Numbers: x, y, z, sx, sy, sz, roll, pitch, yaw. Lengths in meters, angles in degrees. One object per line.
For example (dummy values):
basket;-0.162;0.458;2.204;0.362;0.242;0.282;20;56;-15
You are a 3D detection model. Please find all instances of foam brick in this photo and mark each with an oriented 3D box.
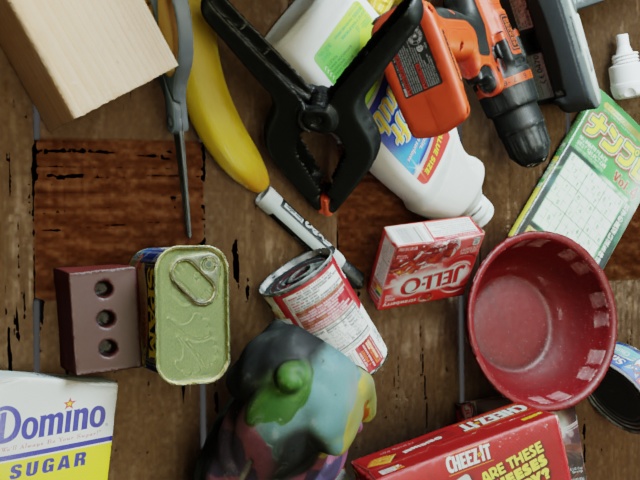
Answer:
foam brick;-0.167;0.058;0.804;0.052;0.051;0.078;-5;92;-26

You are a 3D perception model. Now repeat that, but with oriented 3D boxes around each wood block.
wood block;-0.199;-0.192;0.767;0.090;0.090;0.206;-33;103;-22

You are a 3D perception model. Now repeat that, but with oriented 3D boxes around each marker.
marker;-0.006;0.001;0.898;0.121;0.020;0.020;43;73;-20

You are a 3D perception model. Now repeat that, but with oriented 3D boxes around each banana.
banana;-0.083;-0.132;0.851;0.069;0.037;0.198;-10;95;-26

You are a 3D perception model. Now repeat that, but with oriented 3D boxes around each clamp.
clamp;0.009;-0.107;0.831;0.036;0.165;0.210;-74;157;-46

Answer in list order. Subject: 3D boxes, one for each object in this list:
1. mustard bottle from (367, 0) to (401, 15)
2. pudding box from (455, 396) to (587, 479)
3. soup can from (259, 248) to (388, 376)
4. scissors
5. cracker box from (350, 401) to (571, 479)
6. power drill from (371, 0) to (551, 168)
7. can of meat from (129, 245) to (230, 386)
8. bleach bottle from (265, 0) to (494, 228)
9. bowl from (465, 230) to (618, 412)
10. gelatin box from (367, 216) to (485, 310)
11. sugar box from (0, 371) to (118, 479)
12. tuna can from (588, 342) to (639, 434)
mustard bottle;0.079;-0.279;0.915;0.096;0.058;0.191;24;81;-22
pudding box;0.183;0.185;0.973;0.113;0.039;0.090;-4;82;-27
soup can;0.004;0.067;0.877;0.068;0.069;0.102;-36;106;-21
scissors;-0.119;-0.109;0.837;0.016;0.096;0.202;-13;127;-25
cracker box;0.130;0.260;0.870;0.164;0.072;0.214;-16;98;-16
power drill;0.124;-0.135;0.893;0.187;0.057;0.184;-25;91;-58
can of meat;-0.110;0.054;0.814;0.057;0.084;0.102;-2;91;-25
bleach bottle;0.065;-0.106;0.909;0.250;0.068;0.102;43;74;-22
bowl;0.188;0.074;0.966;0.161;0.055;0.162;3;82;-24
gelatin box;0.091;0.020;0.918;0.089;0.030;0.073;-7;133;-24
sugar box;-0.207;0.188;0.790;0.093;0.048;0.176;7;89;-25
tuna can;0.286;0.138;1.002;0.033;0.086;0.086;-36;105;-22
